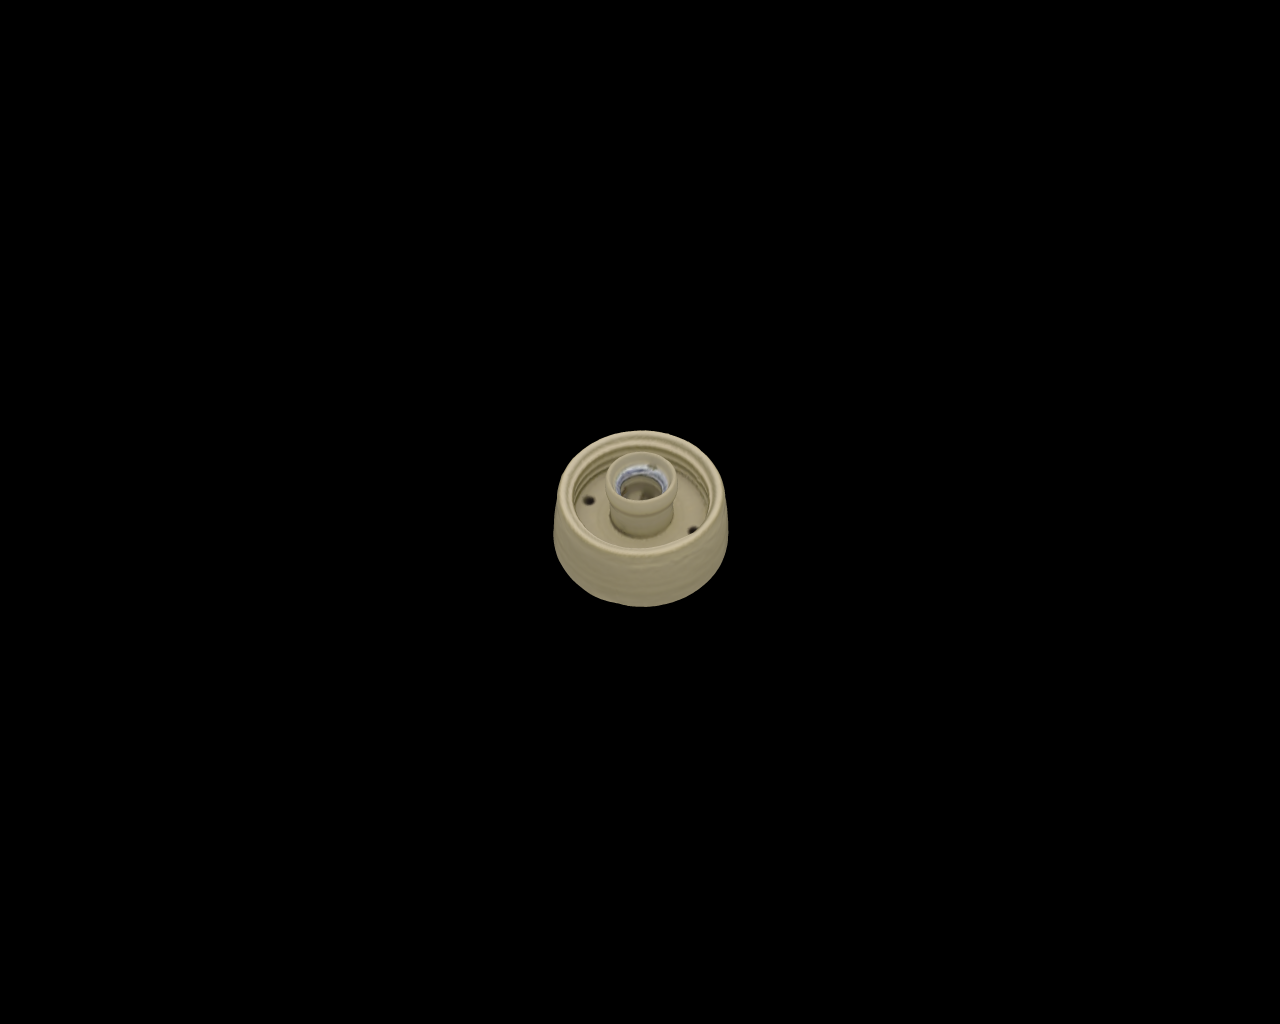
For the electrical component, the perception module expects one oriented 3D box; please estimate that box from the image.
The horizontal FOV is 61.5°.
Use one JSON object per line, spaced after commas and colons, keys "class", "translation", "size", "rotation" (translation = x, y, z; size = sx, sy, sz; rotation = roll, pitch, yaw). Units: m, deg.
{"class": "electrical component", "translation": [0.001, -0.003, 0.650], "size": [0.108, 0.108, 0.060], "rotation": [0, -39, 0]}
